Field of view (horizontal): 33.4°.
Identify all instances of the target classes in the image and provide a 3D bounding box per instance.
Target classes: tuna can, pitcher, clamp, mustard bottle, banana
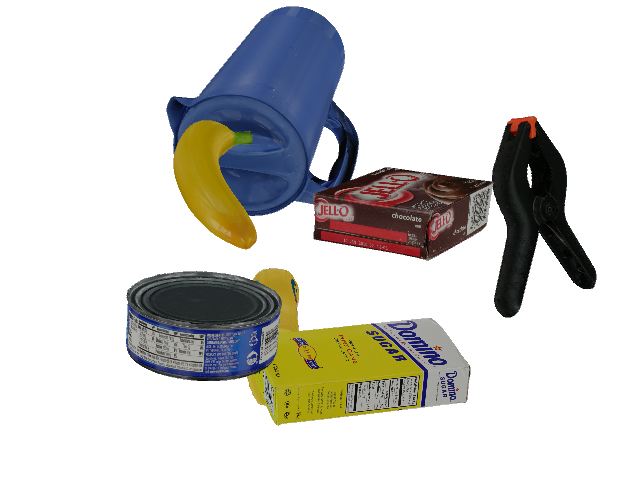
[{"bbox_3d":[-0.065,0.047,0.594,0.086,0.034,0.086,5,16,-2],"label":"tuna can"},{"bbox_3d":[-0.041,-0.137,1.088,0.145,0.149,0.242,-8,33,21],"label":"pitcher"},{"bbox_3d":[0.181,-0.018,0.928,0.120,0.171,0.039,-26,12,-40],"label":"clamp"},{"bbox_3d":[-0.050,0.085,1.142,0.058,0.096,0.191,0,28,-4],"label":"mustard bottle"},{"bbox_3d":[-0.088,-0.057,0.885,0.069,0.037,0.198,5,32,-7],"label":"banana"}]

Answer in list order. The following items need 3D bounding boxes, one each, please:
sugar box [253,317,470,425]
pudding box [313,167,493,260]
[{"bbox_3d":[0.034,0.113,0.945,0.176,0.048,0.093,-7,27,-14],"label":"sugar box"},{"bbox_3d":[0.060,-0.022,0.757,0.090,0.039,0.113,11,17,28],"label":"pudding box"}]
